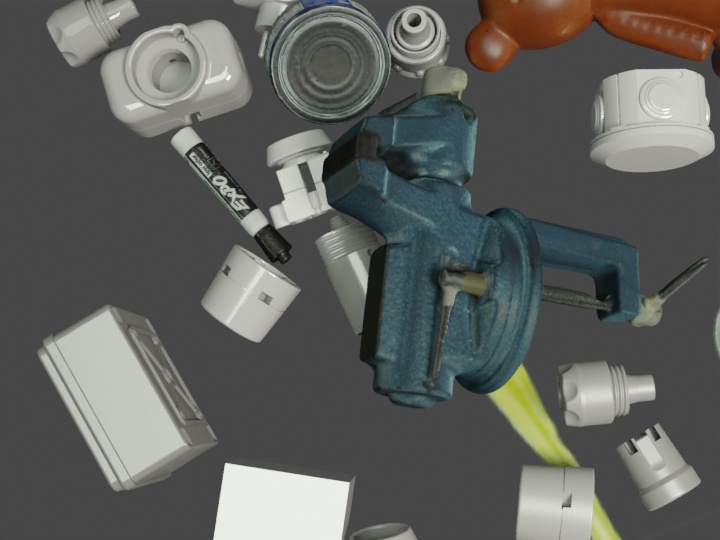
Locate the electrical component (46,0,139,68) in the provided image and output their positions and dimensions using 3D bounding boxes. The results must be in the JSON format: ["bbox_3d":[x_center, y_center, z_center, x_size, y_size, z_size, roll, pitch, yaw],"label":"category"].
[{"bbox_3d":[-0.191,-0.177,0.776,0.062,0.043,0.043,-28,83,0],"label":"electrical component"}]

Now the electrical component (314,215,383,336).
[{"bbox_3d":[0.000,0.000,0.741,0.043,0.043,0.081,-25,82,2],"label":"electrical component"}]

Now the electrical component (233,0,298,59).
[{"bbox_3d":[-0.052,-0.186,0.765,0.077,0.044,0.079,12,85,6],"label":"electrical component"}]

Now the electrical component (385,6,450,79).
[{"bbox_3d":[0.039,-0.163,0.746,0.048,0.062,0.048,0,84,5],"label":"electrical component"}]

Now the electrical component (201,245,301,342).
[{"bbox_3d":[-0.076,0.017,0.741,0.055,0.055,0.047,35,92,7],"label":"electrical component"}]

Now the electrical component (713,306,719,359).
[{"bbox_3d":[0.279,0.042,0.710,0.080,0.051,0.080,0,84,5],"label":"electrical component"}]

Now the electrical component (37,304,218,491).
[{"bbox_3d":[-0.150,0.085,0.713,0.056,0.108,0.108,-31,82,-2],"label":"electrical component"}]

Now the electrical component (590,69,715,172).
[{"bbox_3d":[0.194,-0.098,0.718,0.080,0.080,0.051,-1,79,5],"label":"electrical component"}]

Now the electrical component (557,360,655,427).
[{"bbox_3d":[0.165,0.081,0.720,0.062,0.043,0.043,-6,84,3],"label":"electrical component"}]

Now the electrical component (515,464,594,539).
[{"bbox_3d":[0.128,0.156,0.710,0.047,0.055,0.055,5,84,9],"label":"electrical component"}]

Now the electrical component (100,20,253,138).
[{"bbox_3d":[-0.130,-0.135,0.758,0.095,0.059,0.053,-18,83,3],"label":"electrical component"}]

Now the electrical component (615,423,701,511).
[{"bbox_3d":[0.196,0.130,0.714,0.040,0.040,0.046,-31,76,1],"label":"electrical component"}]

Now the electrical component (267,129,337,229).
[{"bbox_3d":[-0.037,-0.065,0.751,0.066,0.048,0.055,-19,90,1],"label":"electrical component"}]

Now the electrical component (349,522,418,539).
[{"bbox_3d":[0.018,0.202,0.719,0.066,0.048,0.055,-10,91,4],"label":"electrical component"}]
